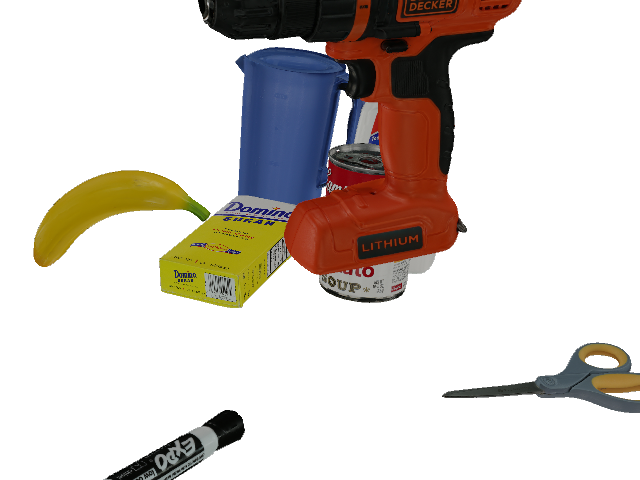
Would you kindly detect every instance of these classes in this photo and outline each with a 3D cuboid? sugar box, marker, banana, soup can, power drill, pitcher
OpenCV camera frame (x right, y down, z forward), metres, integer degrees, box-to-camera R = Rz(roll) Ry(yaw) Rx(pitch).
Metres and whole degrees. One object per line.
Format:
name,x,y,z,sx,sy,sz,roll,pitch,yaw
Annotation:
sugar box,-0.086,0.007,1.133,0.093,0.048,0.176,11,31,20
marker,-0.079,0.116,0.560,0.020,0.020,0.120,0,12,32
banana,-0.197,-0.024,0.966,0.198,0.069,0.037,-14,17,28
soup can,0.035,-0.014,0.785,0.068,0.102,0.068,4,21,-2
power drill,0.021,-0.074,0.596,0.184,0.188,0.057,-9,35,-20
pitcher,-0.037,-0.125,1.410,0.144,0.243,0.149,-2,24,-23

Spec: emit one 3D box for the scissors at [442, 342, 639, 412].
scissors,0.197,0.115,0.918,0.201,0.016,0.096,6,28,-5

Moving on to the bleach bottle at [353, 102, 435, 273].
bleach bottle,0.072,-0.093,1.041,0.103,0.251,0.068,8,28,13
